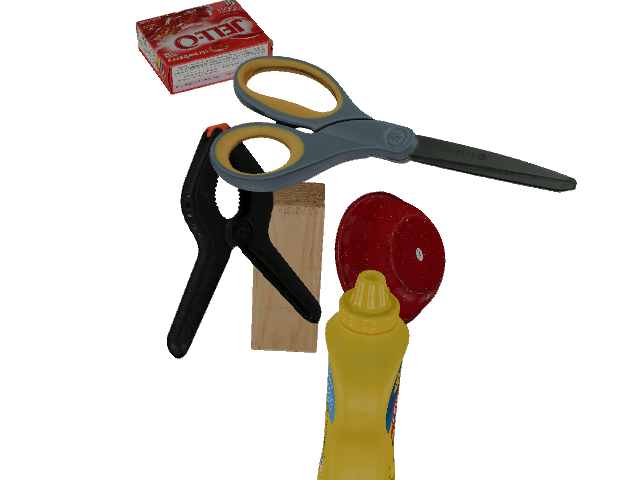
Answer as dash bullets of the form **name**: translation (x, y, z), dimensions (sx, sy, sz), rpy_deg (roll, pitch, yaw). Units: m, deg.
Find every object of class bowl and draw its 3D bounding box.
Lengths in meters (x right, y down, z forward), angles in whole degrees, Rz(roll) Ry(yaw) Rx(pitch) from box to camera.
- **bowl**: translation (0.093, 0.019, 1.228), dimensions (0.161, 0.162, 0.055), rpy_deg (0, -8, -42)

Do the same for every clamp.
- **clamp**: translation (-0.072, -0.003, 0.992), dimensions (0.164, 0.210, 0.036), rpy_deg (-3, 0, -37)

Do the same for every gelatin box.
- **gelatin box**: translation (-0.091, -0.155, 0.842), dimensions (0.089, 0.030, 0.073), rpy_deg (-18, 45, -20)

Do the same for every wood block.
- **wood block**: translation (-0.043, 0.033, 1.401), dimensions (0.090, 0.206, 0.091), rpy_deg (3, 23, -1)

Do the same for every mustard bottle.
- **mustard bottle**: translation (0.030, 0.106, 0.753), dimensions (0.058, 0.192, 0.096), rpy_deg (5, 30, 5)

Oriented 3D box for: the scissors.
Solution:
- **scissors**: translation (0.024, -0.041, 0.573), dimensions (0.202, 0.096, 0.016), rpy_deg (30, -21, 24)
